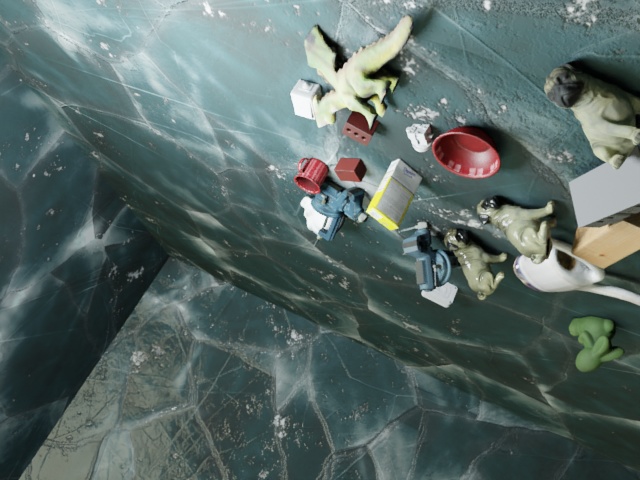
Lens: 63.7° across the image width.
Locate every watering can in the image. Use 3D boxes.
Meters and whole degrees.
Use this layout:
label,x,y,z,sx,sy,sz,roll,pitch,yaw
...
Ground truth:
label,x,y,z,sx,sy,sz,roll,pitch,yaw
watering can,0.688,0.100,1.409,0.347,0.105,0.221,33,159,-7

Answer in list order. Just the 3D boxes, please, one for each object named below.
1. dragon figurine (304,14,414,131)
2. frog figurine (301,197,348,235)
label,x,y,z,sx,sy,sz,roll,pitch,yaw
dragon figurine,0.059,-0.382,1.146,0.244,0.124,0.401,34,150,10
frog figurine,0.006,-0.092,1.823,0.136,0.125,0.158,-33,111,28
